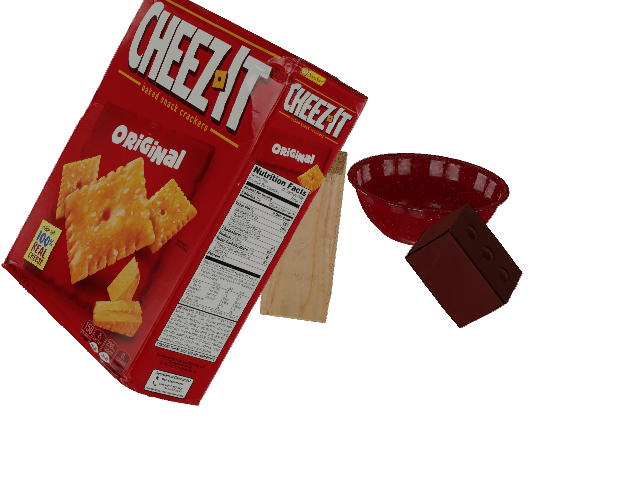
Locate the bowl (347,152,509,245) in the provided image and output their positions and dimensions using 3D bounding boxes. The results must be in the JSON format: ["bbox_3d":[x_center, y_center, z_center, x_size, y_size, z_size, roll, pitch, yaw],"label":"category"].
[{"bbox_3d":[0.105,-0.036,1.071,0.162,0.055,0.162,4,24,-2],"label":"bowl"}]

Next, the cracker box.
[{"bbox_3d":[-0.092,-0.033,0.659,0.072,0.214,0.164,22,9,-48],"label":"cracker box"}]

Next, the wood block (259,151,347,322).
[{"bbox_3d":[-0.023,-0.010,1.380,0.090,0.206,0.090,7,24,2],"label":"wood block"}]

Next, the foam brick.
[{"bbox_3d":[0.117,0.021,0.869,0.051,0.078,0.052,-33,9,36],"label":"foam brick"}]
